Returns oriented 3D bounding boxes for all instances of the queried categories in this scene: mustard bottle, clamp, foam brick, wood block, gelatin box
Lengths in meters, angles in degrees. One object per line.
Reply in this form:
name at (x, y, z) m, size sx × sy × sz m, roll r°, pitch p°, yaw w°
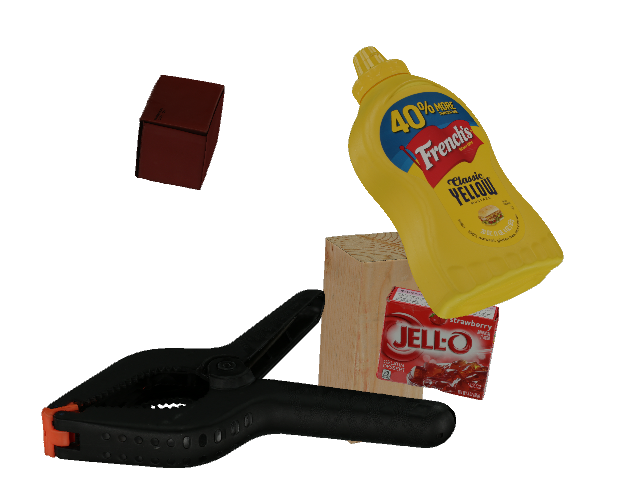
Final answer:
mustard bottle at (0.073, -0.047, 0.697) m, size 0.096 × 0.192 × 0.058 m, roll -18°, pitch -22°, yaw -29°
clamp at (-0.052, 0.080, 0.600) m, size 0.209 × 0.036 × 0.165 m, roll -7°, pitch 25°, yaw -19°
foam brick at (-0.107, -0.084, 0.818) m, size 0.053 × 0.051 × 0.078 m, roll 11°, pitch 35°, yaw 0°
wood block at (0.058, 0.104, 1.162) m, size 0.090 × 0.206 × 0.091 m, roll -5°, pitch 19°, yaw -23°
gelatin box at (0.093, 0.082, 0.853) m, size 0.089 × 0.073 × 0.030 m, roll 11°, pitch 24°, yaw 11°
